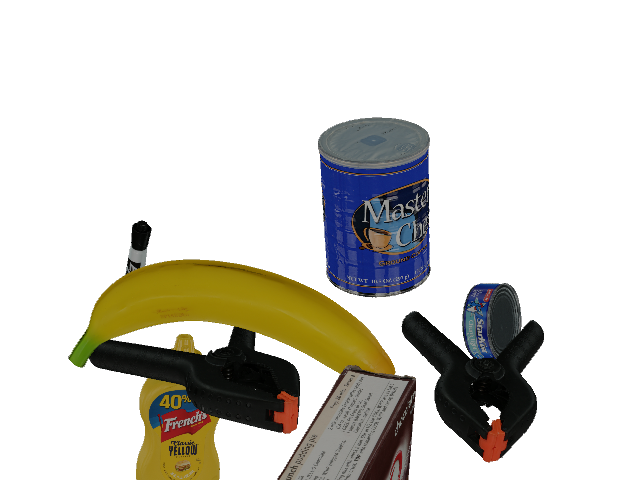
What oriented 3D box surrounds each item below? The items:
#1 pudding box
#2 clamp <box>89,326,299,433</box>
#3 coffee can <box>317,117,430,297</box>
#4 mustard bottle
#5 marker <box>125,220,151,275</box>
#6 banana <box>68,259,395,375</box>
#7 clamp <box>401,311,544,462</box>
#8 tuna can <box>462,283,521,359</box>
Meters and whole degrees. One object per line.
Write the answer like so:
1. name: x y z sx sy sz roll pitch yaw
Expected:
1. pudding box: 0.009 0.121 0.464 0.039 0.090 0.113 10 29 15
2. clamp: -0.075 0.107 0.906 0.164 0.036 0.210 -13 22 -41
3. coffee can: 0.052 -0.032 1.009 0.103 0.140 0.103 -3 29 1
4. mustard bottle: -0.161 0.200 1.235 0.096 0.192 0.058 0 15 -16
5. marker: -0.184 0.031 1.060 0.020 0.121 0.020 10 34 -7
6. banana: -0.052 0.047 0.643 0.198 0.070 0.037 4 18 4
7. clamp: 0.138 0.110 0.855 0.120 0.039 0.171 -5 33 -6
8. tuna can: 0.188 0.089 1.168 0.034 0.086 0.086 -1 0 34
